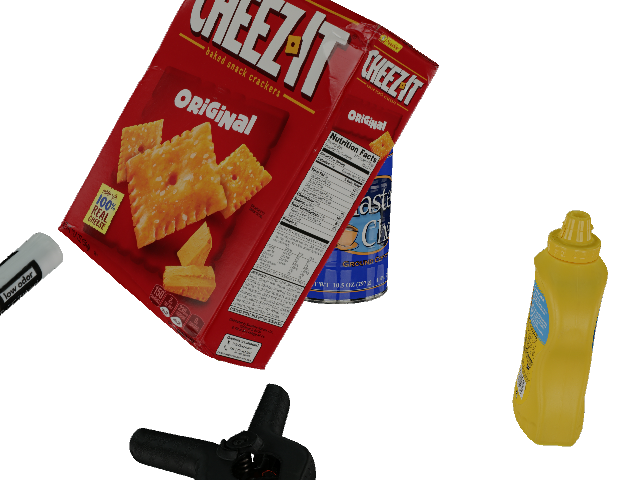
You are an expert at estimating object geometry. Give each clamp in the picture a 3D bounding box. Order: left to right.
[{"bbox_3d":[-0.063,0.149,0.712,0.120,0.039,0.171,-20,17,-9],"label":"clamp"}]

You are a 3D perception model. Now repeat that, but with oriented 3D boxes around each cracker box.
[{"bbox_3d":[-0.053,-0.055,0.659,0.164,0.214,0.072,35,9,39],"label":"cracker box"}]

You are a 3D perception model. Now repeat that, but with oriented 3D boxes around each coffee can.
[{"bbox_3d":[0.012,-0.025,0.954,0.103,0.140,0.103,1,15,-1],"label":"coffee can"}]

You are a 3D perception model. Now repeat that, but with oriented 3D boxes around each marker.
[{"bbox_3d":[-0.162,0.038,0.477,0.020,0.020,0.121,0,35,39],"label":"marker"}]

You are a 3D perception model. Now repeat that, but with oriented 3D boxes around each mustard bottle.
[{"bbox_3d":[0.197,0.066,0.873,0.058,0.192,0.096,4,26,3],"label":"mustard bottle"}]
